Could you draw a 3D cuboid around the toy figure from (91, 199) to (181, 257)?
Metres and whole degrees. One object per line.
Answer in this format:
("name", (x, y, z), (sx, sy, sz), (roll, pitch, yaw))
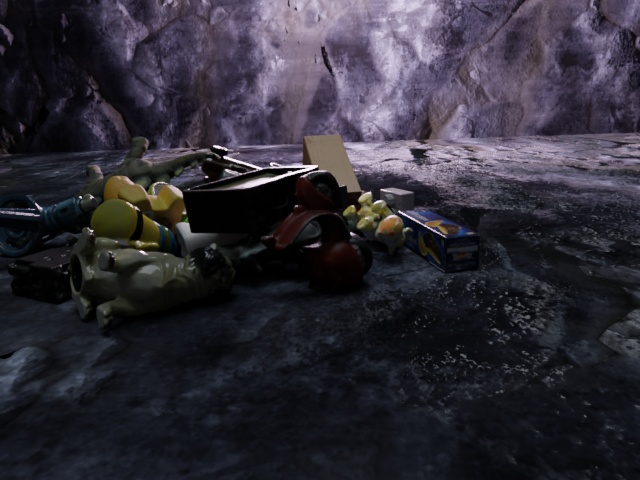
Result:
("toy figure", (-0.289, -0.004, 0.850), (0.082, 0.089, 0.180), (-19, -17, 14))

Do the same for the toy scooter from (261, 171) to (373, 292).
("toy scooter", (-0.009, 0.005, 0.760), (0.135, 0.183, 0.075), (-35, 21, -24))

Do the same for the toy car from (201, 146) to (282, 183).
("toy car", (-0.173, -0.148, 1.231), (0.202, 0.089, 0.053), (18, 16, -6))

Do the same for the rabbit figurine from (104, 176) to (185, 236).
("rabbit figurine", (-0.341, -0.052, 1.002), (0.173, 0.162, 0.122), (35, 36, 31))

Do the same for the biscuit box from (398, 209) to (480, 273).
("biscuit box", (0.197, -0.004, 0.924), (0.063, 0.059, 0.203), (-6, 16, -13))

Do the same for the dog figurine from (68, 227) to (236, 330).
("dog figurine", (-0.236, 0.046, 0.759), (0.190, 0.121, 0.173), (-3, 25, -44))

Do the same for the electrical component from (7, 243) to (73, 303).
("electrical component", (-0.389, 0.049, 0.831), (0.134, 0.058, 0.115), (4, 19, 24))

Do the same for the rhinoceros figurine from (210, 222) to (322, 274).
("rhinoceros figurine", (-0.085, 0.018, 0.840), (0.190, 0.073, 0.112), (-15, 10, 0))

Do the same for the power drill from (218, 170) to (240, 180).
("power drill", (-0.104, -0.088, 1.129), (0.232, 0.086, 0.207), (19, 10, -10))

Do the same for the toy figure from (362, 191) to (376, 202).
("toy figure", (0.061, -0.092, 1.272), (0.154, 0.057, 0.064), (-2, 43, -6))

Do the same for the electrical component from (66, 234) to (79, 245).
("electrical component", (-0.389, 0.016, 0.929), (0.063, 0.021, 0.094), (8, -22, 23))

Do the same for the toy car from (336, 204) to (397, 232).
("toy car", (0.067, -0.038, 1.076), (0.202, 0.056, 0.074), (-11, 11, -31))

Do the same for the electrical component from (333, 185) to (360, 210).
("electrical component", (0.025, -0.084, 1.068), (0.119, 0.047, 0.075), (-12, 12, -25))

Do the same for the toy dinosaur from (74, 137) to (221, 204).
("toy dinosaur", (-0.422, -0.131, 1.228), (0.472, 0.105, 0.199), (-24, 45, 18))

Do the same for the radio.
("radio", (-0.101, -0.072, 0.895), (0.131, 0.073, 0.229), (1, 18, 32))

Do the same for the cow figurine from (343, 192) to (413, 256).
("cow figurine", (0.113, -0.018, 0.959), (0.068, 0.098, 0.167), (-43, 26, 1))

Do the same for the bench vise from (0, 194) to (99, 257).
("bench vise", (-0.546, -0.036, 1.006), (0.224, 0.128, 0.240), (-7, -3, 14))
